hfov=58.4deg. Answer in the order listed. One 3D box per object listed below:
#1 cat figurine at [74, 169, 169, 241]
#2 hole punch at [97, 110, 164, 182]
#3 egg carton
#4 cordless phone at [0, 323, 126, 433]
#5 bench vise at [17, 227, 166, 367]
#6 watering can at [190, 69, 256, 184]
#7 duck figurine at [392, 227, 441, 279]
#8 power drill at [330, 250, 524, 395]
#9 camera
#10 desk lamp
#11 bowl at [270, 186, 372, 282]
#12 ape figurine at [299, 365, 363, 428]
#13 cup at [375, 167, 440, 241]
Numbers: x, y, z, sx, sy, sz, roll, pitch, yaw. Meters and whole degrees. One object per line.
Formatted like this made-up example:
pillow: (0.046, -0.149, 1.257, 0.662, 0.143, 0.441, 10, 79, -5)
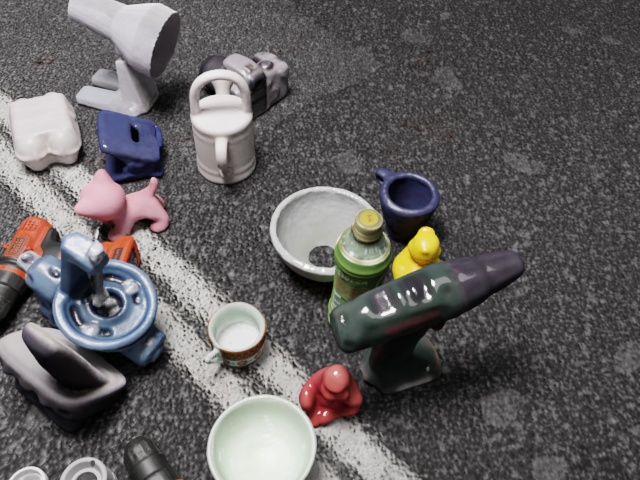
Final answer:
cat figurine: (-0.298, -0.058, 0.857, 0.128, 0.118, 0.067, -19, 55, -18)
hole punch: (-0.314, -0.164, 0.957, 0.101, 0.091, 0.108, -10, 53, -12)
egg carton: (-0.468, -0.188, 0.979, 0.107, 0.069, 0.150, -18, 55, -18)
cordless phone: (-0.314, 0.129, 0.662, 0.147, 0.185, 0.094, 27, 54, 16)
bench vise: (-0.298, 0.061, 0.696, 0.207, 0.220, 0.121, 11, 51, 4)
watering can: (-0.160, -0.197, 0.929, 0.101, 0.194, 0.172, -20, 55, -19)
duck figurine: (0.149, 0.028, 0.842, 0.077, 0.086, 0.104, 13, 52, 6)
power drill: (0.121, 0.103, 0.701, 0.230, 0.208, 0.075, -14, 54, -15)
camera: (-0.150, -0.311, 1.081, 0.136, 0.101, 0.143, 34, 57, 21)
desk lamp: (-0.343, -0.326, 1.006, 0.203, 0.213, 0.118, 14, 52, 7)
bowl: (0.008, 0.003, 0.858, 0.167, 0.075, 0.167, 2, 51, -2)
ape figurine: (0.016, 0.184, 0.703, 0.077, 0.092, 0.076, 18, 52, 10)
cup: (0.124, -0.052, 0.899, 0.092, 0.095, 0.117, -32, 60, -26)
